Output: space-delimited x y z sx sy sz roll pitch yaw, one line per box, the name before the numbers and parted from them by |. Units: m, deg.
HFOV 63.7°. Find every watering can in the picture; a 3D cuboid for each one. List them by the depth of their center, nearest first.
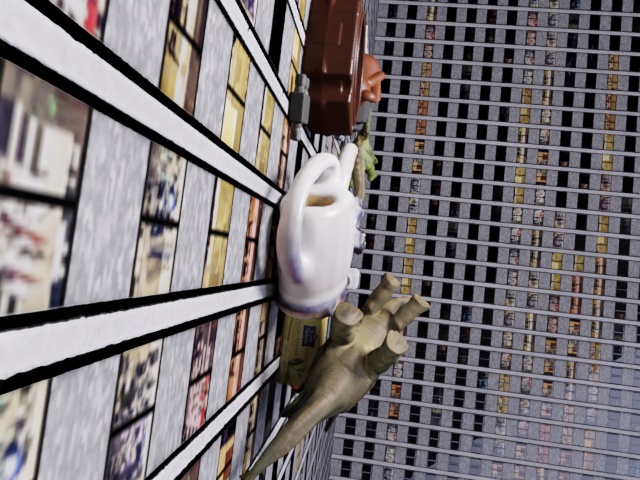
watering can | 0.007 -0.024 0.762 0.353 0.104 0.221 -49 146 -65

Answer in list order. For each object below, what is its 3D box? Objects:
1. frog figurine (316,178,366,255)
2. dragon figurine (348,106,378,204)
frog figurine | 0.003 -0.047 0.929 0.158 0.122 0.139 29 72 -44
dragon figurine | 0.122 -0.286 1.561 0.420 0.122 0.237 -85 175 -57
